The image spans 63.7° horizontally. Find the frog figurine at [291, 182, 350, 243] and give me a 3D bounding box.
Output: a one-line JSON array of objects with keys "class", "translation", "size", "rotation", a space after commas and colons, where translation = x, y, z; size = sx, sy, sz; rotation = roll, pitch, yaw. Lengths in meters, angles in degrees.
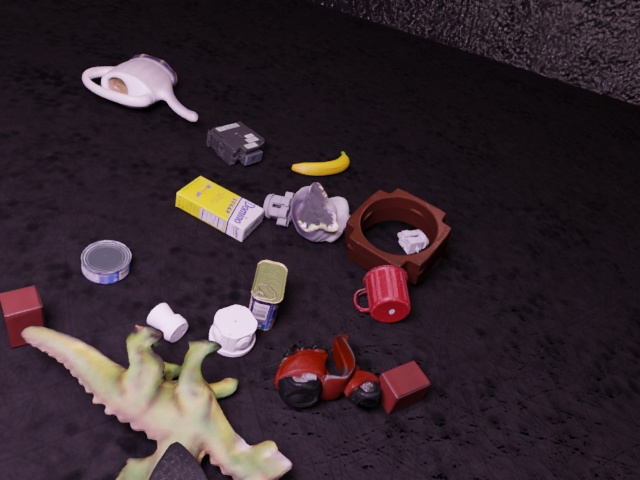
[{"class": "frog figurine", "translation": [0.004, -0.060, 1.191], "size": [0.122, 0.138, 0.159], "rotation": [-44, -9, 9]}]

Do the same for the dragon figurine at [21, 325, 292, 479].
[{"class": "dragon figurine", "translation": [-0.239, 0.259, 0.705], "size": [0.410, 0.249, 0.119], "rotation": [11, -43, -7]}]

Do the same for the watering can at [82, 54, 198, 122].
[{"class": "watering can", "translation": [-0.463, -0.414, 1.411], "size": [0.348, 0.101, 0.229], "rotation": [19, 38, 2]}]
